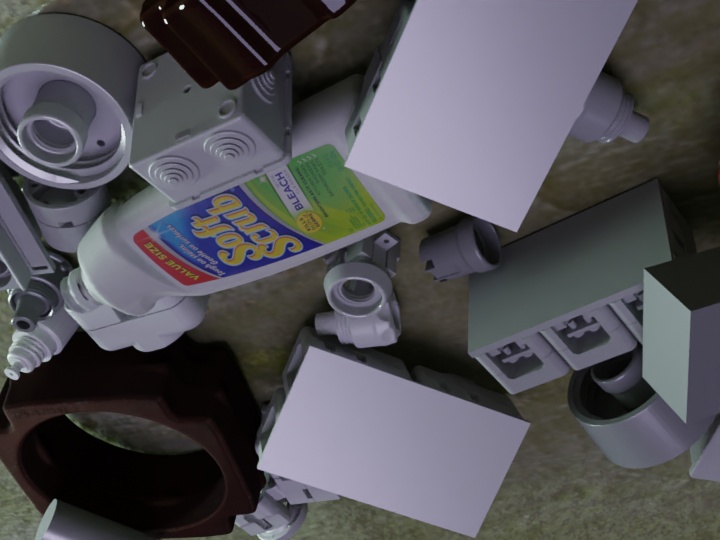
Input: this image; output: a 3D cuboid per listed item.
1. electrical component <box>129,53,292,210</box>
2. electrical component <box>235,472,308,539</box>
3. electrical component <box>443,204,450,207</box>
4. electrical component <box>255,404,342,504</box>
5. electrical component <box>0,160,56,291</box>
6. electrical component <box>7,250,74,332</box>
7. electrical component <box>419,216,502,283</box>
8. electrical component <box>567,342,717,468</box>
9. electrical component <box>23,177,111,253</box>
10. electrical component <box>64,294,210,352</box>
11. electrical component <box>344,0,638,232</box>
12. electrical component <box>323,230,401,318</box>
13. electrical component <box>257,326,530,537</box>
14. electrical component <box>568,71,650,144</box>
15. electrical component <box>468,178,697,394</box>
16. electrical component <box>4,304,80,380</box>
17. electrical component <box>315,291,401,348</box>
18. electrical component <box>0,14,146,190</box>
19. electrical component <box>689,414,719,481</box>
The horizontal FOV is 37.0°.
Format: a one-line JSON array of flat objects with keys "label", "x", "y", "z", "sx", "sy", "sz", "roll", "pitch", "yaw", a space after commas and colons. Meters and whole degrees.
[{"label": "electrical component", "x": -0.090, "y": -0.096, "z": 0.649, "sx": 0.100, "sy": 0.099, "sz": 0.048, "roll": -20, "pitch": 143, "yaw": 24}, {"label": "electrical component", "x": -0.085, "y": 0.214, "z": 0.988, "sx": 0.078, "sy": 0.058, "sz": 0.057, "roll": -26, "pitch": 124, "yaw": 28}, {"label": "electrical component", "x": 0.063, "y": -0.073, "z": 0.683, "sx": 0.048, "sy": 0.055, "sz": 0.066, "roll": -18, "pitch": 130, "yaw": 22}, {"label": "electrical component", "x": -0.046, "y": 0.157, "z": 0.930, "sx": 0.056, "sy": 0.050, "sz": 0.089, "roll": -10, "pitch": 133, "yaw": 16}, {"label": "electrical component", "x": -0.267, "y": -0.048, "z": 0.741, "sx": 0.079, "sy": 0.063, "sz": 0.121, "roll": -6, "pitch": 134, "yaw": 12}, {"label": "electrical component", "x": -0.243, "y": 0.018, "z": 0.805, "sx": 0.048, "sy": 0.062, "sz": 0.048, "roll": 3, "pitch": 135, "yaw": 3}, {"label": "electrical component", "x": 0.070, "y": -0.014, "z": 0.755, "sx": 0.046, "sy": 0.040, "sz": 0.040, "roll": -21, "pitch": 130, "yaw": 33}, {"label": "electrical component", "x": 0.204, "y": 0.084, "z": 0.792, "sx": 0.108, "sy": 0.108, "sz": 0.060, "roll": -31, "pitch": 118, "yaw": 31}, {"label": "electrical component", "x": -0.199, "y": -0.045, "z": 0.743, "sx": 0.055, "sy": 0.055, "sz": 0.047, "roll": 2, "pitch": 139, "yaw": 4}, {"label": "electrical component", "x": -0.163, "y": 0.021, "z": 0.805, "sx": 0.095, "sy": 0.053, "sz": 0.059, "roll": -16, "pitch": 131, "yaw": 21}, {"label": "electrical component", "x": 0.074, "y": -0.129, "z": 0.585, "sx": 0.105, "sy": 0.060, "sz": 0.186, "roll": 20, "pitch": 112, "yaw": -13}, {"label": "electrical component", "x": 0.000, "y": 0.000, "z": 0.764, "sx": 0.048, "sy": 0.055, "sz": 0.066, "roll": 33, "pitch": 129, "yaw": -25}, {"label": "electrical component", "x": 0.023, "y": 0.126, "z": 0.852, "sx": 0.186, "sy": 0.060, "sz": 0.105, "roll": 21, "pitch": 102, "yaw": -14}, {"label": "electrical component", "x": 0.147, "y": -0.097, "z": 0.658, "sx": 0.062, "sy": 0.043, "sz": 0.043, "roll": 22, "pitch": 133, "yaw": -17}, {"label": "electrical component", "x": 0.154, "y": 0.016, "z": 0.738, "sx": 0.150, "sy": 0.089, "sz": 0.061, "roll": -25, "pitch": 127, "yaw": 28}, {"label": "electrical component", "x": -0.249, "y": 0.052, "z": 0.833, "sx": 0.040, "sy": 0.078, "sz": 0.040, "roll": 15, "pitch": 138, "yaw": 14}, {"label": "electrical component", "x": -0.002, "y": 0.038, "z": 0.811, "sx": 0.062, "sy": 0.043, "sz": 0.043, "roll": -7, "pitch": 134, "yaw": 16}, {"label": "electrical component", "x": -0.188, "y": -0.100, "z": 0.682, "sx": 0.108, "sy": 0.060, "sz": 0.108, "roll": 3, "pitch": 135, "yaw": 3}, {"label": "electrical component", "x": 0.318, "y": 0.128, "z": 0.860, "sx": 0.100, "sy": 0.048, "sz": 0.099, "roll": 8, "pitch": 135, "yaw": -2}]
